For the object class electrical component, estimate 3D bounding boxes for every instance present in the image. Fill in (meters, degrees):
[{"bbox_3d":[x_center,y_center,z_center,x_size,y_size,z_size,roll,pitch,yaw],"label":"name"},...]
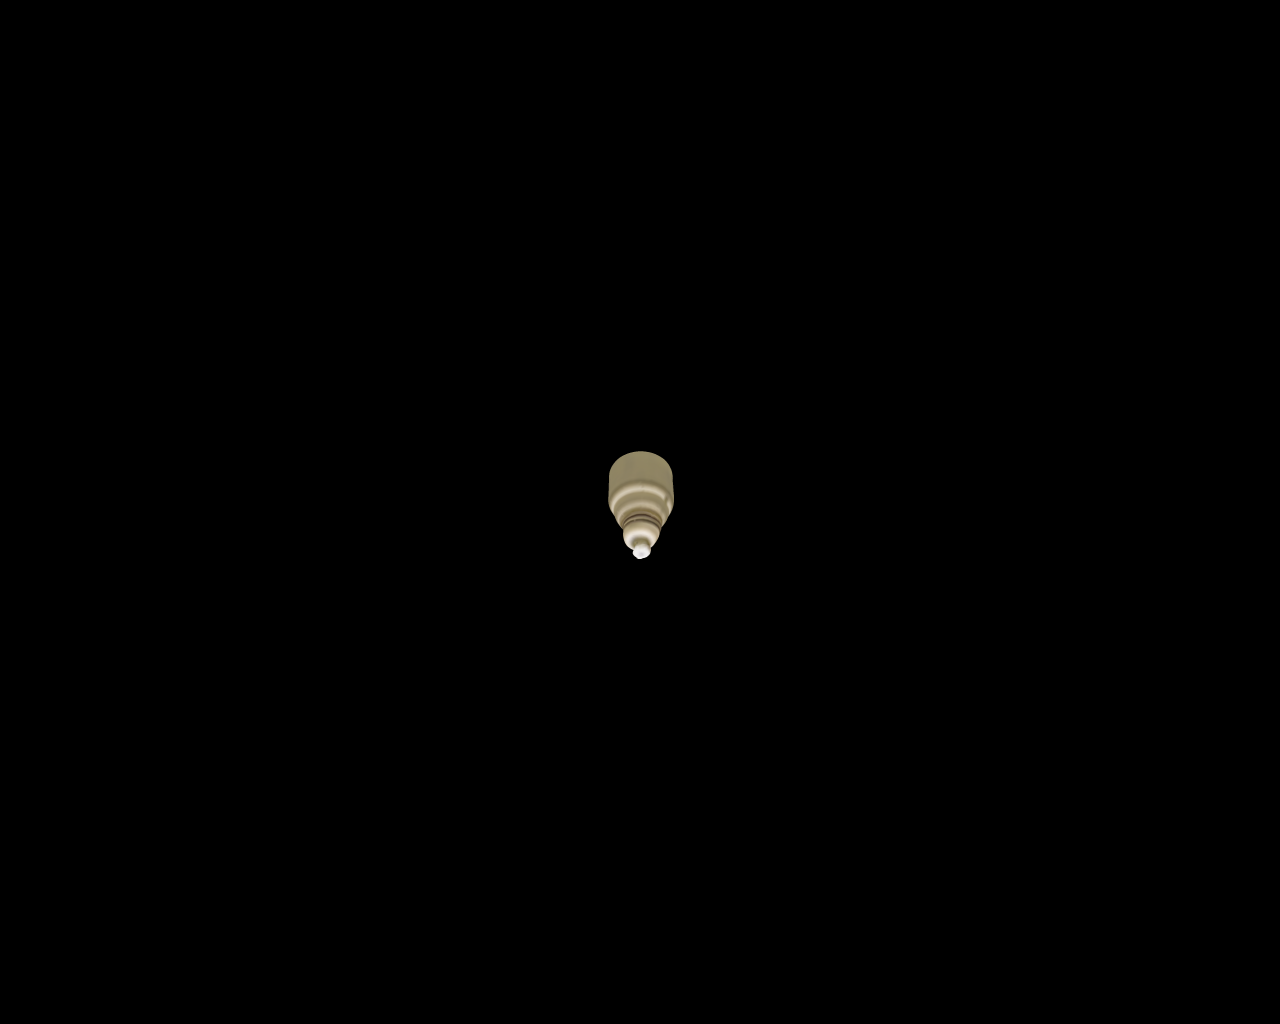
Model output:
[{"bbox_3d":[0.001,-0.003,0.650,0.040,0.040,0.078,0,44,0],"label":"electrical component"}]
